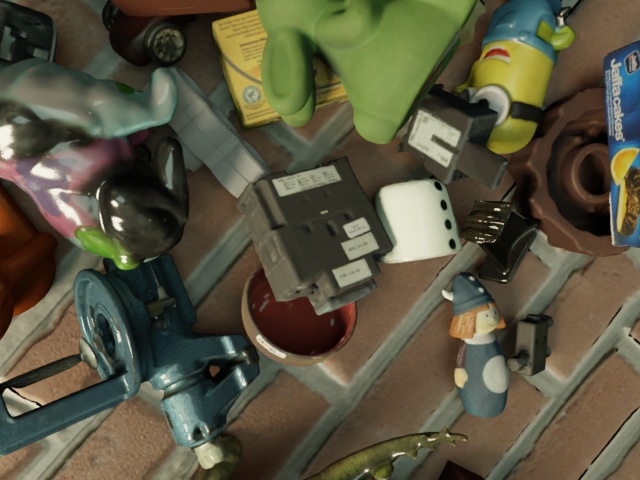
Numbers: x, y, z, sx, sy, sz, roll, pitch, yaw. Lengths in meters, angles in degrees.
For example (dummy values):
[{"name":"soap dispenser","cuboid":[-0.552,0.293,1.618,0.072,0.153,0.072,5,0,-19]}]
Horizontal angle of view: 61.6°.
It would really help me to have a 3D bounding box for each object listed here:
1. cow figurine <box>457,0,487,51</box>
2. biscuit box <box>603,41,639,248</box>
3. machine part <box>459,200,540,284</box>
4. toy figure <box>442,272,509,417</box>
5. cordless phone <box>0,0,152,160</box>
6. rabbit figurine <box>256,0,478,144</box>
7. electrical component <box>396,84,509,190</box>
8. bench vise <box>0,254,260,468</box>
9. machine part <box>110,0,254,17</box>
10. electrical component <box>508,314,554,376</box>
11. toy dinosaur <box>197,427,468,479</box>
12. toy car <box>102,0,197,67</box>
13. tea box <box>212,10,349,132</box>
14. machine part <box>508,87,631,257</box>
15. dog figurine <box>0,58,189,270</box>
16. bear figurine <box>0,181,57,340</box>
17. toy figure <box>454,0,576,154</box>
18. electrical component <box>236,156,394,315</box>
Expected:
[{"name":"cow figurine","cuboid":[0.121,-0.275,0.505,0.127,0.086,0.194,-19,124,-10]},{"name":"biscuit box","cuboid":[0.332,-0.094,0.536,0.063,0.059,0.202,-7,93,-10]},{"name":"machine part","cuboid":[0.188,0.001,0.554,0.084,0.039,0.138,-53,142,2]},{"name":"toy figure","cuboid":[0.173,0.111,0.584,0.058,0.064,0.154,-3,99,33]},{"name":"cordless phone","cuboid":[-0.239,-0.124,0.485,0.184,0.089,0.146,13,93,-22]},{"name":"rabbit figurine","cuboid":[0.015,-0.165,0.448,0.170,0.121,0.159,34,95,6]},{"name":"electrical component","cuboid":[0.135,-0.095,0.516,0.048,0.119,0.074,-20,134,-39]},{"name":"bench vise","cuboid":[-0.181,0.119,0.466,0.240,0.129,0.223,-19,91,-40]},{"name":"machine part","cuboid":[-0.098,-0.284,0.420,0.201,0.087,0.201,10,73,27]},{"name":"electrical component","cuboid":[0.232,0.113,0.588,0.094,0.021,0.063,-2,96,-47]},{"name":"toy dinosaur","cuboid":[-0.089,0.278,0.478,0.471,0.199,0.105,-35,103,-4]},{"name":"toy car","cuboid":[-0.114,-0.241,0.489,0.202,0.089,0.053,-52,146,-4]},{"name":"tea box","cuboid":[-0.009,-0.176,0.517,0.170,0.068,0.098,-17,98,-8]},{"name":"machine part","cuboid":[0.295,-0.073,0.589,0.179,0.056,0.179,-1,94,-10]},{"name":"dog figurine","cuboid":[-0.222,-0.066,0.398,0.219,0.109,0.191,-6,91,-34]},{"name":"bear figurine","cuboid":[-0.289,0.029,0.420,0.120,0.196,0.132,-43,100,-1]},{"name":"toy figure","cuboid":[0.203,-0.177,0.551,0.089,0.082,0.180,23,88,-11]},{"name":"electrical component","cuboid":[-0.001,-0.002,0.506,0.115,0.058,0.134,-17,76,-29]}]
